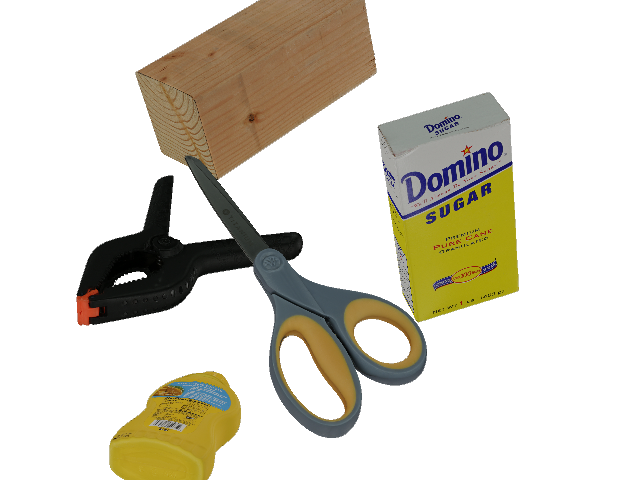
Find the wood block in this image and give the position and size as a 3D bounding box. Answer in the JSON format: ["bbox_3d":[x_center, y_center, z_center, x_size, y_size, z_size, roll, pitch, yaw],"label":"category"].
[{"bbox_3d":[-0.055,-0.156,0.993,0.205,0.091,0.090,-37,43,-27],"label":"wood block"}]

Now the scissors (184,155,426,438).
[{"bbox_3d":[-0.007,0.018,0.608,0.096,0.202,0.016,-11,-34,-15],"label":"scissors"}]

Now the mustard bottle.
[{"bbox_3d":[-0.133,0.181,1.074,0.096,0.058,0.191,7,19,12],"label":"mustard bottle"}]

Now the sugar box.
[{"bbox_3d":[0.103,-0.022,0.833,0.093,0.176,0.048,-18,43,-5],"label":"sugar box"}]

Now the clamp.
[{"bbox_3d":[-0.141,0.009,0.933,0.165,0.036,0.209,28,40,31],"label":"clamp"}]
